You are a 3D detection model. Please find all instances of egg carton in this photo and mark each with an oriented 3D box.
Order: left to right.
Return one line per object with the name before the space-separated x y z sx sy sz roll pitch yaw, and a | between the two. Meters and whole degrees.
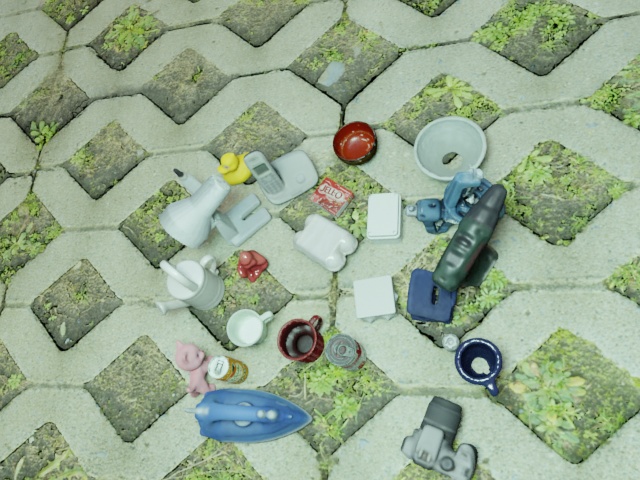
egg carton | 0.013 0.005 1.365 0.150 0.069 0.107 31 82 26

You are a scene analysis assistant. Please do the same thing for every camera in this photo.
camera | 0.244 0.387 1.125 0.142 0.101 0.137 17 76 23

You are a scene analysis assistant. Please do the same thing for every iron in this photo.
iron | -0.158 0.378 1.240 0.257 0.142 0.118 -4 69 17

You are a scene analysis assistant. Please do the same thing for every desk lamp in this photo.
desk lamp | -0.257 -0.064 1.400 0.203 0.214 0.117 -40 63 1

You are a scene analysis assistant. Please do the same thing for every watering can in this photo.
watering can | -0.317 0.106 1.367 0.100 0.194 0.173 14 75 23

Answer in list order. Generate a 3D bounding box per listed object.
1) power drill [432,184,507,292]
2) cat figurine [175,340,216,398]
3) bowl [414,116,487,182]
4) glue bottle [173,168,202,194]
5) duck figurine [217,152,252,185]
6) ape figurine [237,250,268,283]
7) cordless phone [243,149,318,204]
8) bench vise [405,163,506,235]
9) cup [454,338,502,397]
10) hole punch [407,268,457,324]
power drill | 0.316 0.014 1.183 0.075 0.209 0.230 31 82 26
cat figurine | -0.298 0.297 1.331 0.067 0.118 0.128 -13 67 14
bowl | 0.307 -0.201 1.343 0.167 0.075 0.167 -6 68 16
glue bottle | -0.330 -0.144 1.478 0.078 0.173 0.037 39 86 27
duck figurine | -0.224 -0.202 1.514 0.104 0.086 0.077 -37 63 2
ape figurine | -0.171 0.054 1.395 0.077 0.092 0.076 -12 67 14
cordless phone | -0.097 -0.177 1.406 0.147 0.185 0.094 -30 64 6
bench vise | 0.287 -0.077 1.220 0.207 0.220 0.121 -25 64 8
cup | 0.326 0.261 1.149 0.091 0.095 0.117 -28 64 7
hole punch | 0.242 0.120 1.233 0.100 0.091 0.109 4 72 20
